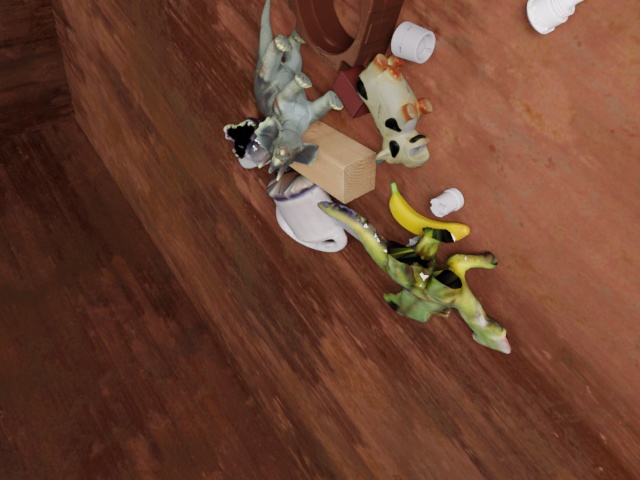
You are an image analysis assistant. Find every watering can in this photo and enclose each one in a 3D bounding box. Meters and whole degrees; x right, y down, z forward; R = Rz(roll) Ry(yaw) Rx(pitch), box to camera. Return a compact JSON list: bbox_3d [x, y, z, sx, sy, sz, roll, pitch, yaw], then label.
[{"bbox_3d":[0.004,-0.060,1.188,0.348,0.106,0.220,4,133,48],"label":"watering can"}]

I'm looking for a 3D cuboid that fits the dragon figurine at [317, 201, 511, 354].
[{"bbox_3d":[0.169,0.080,0.951,0.412,0.124,0.237,28,143,16],"label":"dragon figurine"}]

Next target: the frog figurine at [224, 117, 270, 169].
[{"bbox_3d":[-0.173,-0.247,1.369,0.139,0.123,0.158,39,180,23],"label":"frog figurine"}]
